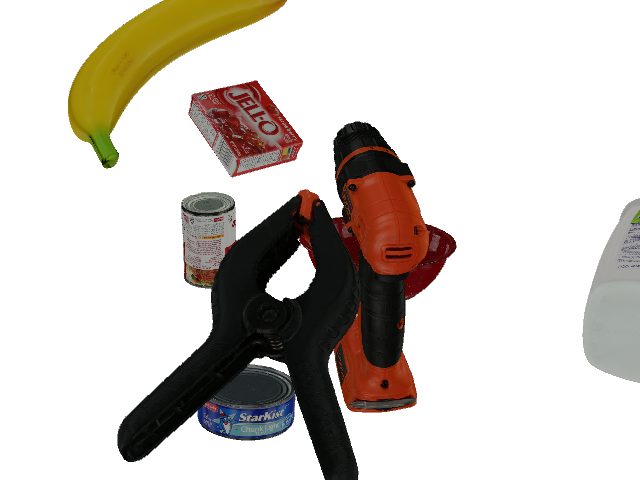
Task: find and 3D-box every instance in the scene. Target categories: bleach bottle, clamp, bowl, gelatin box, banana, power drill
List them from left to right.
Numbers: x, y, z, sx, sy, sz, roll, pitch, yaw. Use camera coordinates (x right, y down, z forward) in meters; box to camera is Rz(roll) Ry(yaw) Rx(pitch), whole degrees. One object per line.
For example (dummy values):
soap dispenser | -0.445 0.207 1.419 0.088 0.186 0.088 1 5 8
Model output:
banana | -0.100 -0.119 0.684 0.069 0.197 0.037 33 -33 9
gelatin box | -0.071 -0.107 0.998 0.073 0.089 0.030 -18 -31 -32
clamp | -0.016 0.054 0.547 0.120 0.171 0.039 20 -26 12
power drill | 0.038 0.020 0.810 0.057 0.188 0.184 -4 30 -4
bowl | 0.058 0.023 1.101 0.162 0.055 0.162 2 18 -1
bleach bottle | 0.243 0.016 0.716 0.103 0.068 0.250 9 22 20

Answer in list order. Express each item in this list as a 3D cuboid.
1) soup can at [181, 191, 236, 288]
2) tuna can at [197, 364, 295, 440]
soup can | -0.138 -0.001 1.323 0.068 0.102 0.068 0 26 0
tuna can | -0.064 0.139 0.922 0.086 0.034 0.086 3 17 -1
